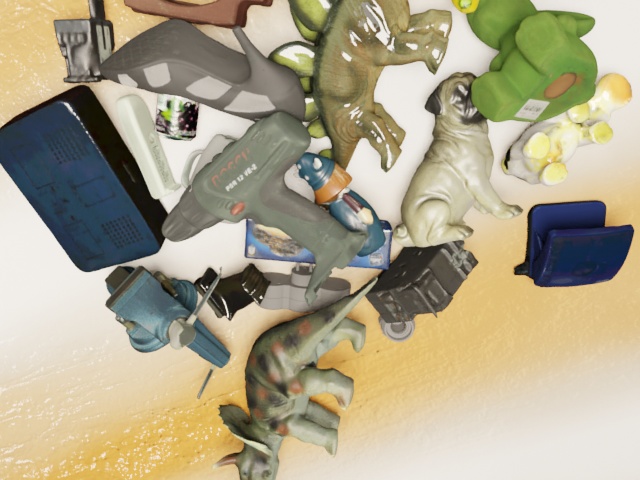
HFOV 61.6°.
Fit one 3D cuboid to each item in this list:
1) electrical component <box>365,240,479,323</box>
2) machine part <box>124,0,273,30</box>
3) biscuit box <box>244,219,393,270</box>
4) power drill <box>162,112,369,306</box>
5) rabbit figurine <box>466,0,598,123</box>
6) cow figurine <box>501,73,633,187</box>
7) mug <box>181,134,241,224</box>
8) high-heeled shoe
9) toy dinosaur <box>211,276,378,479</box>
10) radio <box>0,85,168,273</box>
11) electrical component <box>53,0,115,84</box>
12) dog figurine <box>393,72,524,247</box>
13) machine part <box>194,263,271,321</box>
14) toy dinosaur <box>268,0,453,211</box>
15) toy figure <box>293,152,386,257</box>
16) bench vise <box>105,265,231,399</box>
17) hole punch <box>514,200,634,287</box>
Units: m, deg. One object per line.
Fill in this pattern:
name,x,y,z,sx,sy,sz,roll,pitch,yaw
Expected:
electrical component,0.127,0.054,0.724,0.058,0.115,0.134,54,146,-11
machine part,-0.146,-0.360,0.629,0.201,0.087,0.201,10,110,0
biscuit box,-0.002,-0.002,0.750,0.203,0.059,0.062,5,107,1
power drill,-0.060,-0.020,0.644,0.207,0.086,0.232,45,116,3
rabbit figurine,0.245,-0.234,0.623,0.159,0.170,0.121,-7,149,-23
cow figurine,0.312,-0.139,0.683,0.167,0.098,0.068,-41,98,-5
mug,-0.137,-0.090,0.727,0.110,0.080,0.107,32,106,31
high-heeled shoe,-0.139,-0.183,0.649,0.249,0.086,0.145,2,147,29
toy dinosaur,-0.048,0.202,0.774,0.192,0.131,0.404,13,111,1
radio,-0.312,-0.072,0.714,0.131,0.073,0.229,-19,118,10
electrical component,-0.294,-0.259,0.675,0.048,0.075,0.119,-1,112,3
dog figurine,0.151,-0.100,0.692,0.172,0.121,0.190,-25,99,-9
machine part,-0.128,0.073,0.767,0.139,0.039,0.084,-18,104,44
toy dinosaur,0.051,-0.245,0.629,0.199,0.105,0.470,19,117,-1
toy figure,0.024,-0.050,0.677,0.064,0.058,0.154,-28,103,30
bench vise,-0.196,0.118,0.749,0.224,0.129,0.240,7,146,42
hole punch,0.347,0.015,0.726,0.142,0.092,0.115,-6,112,1
